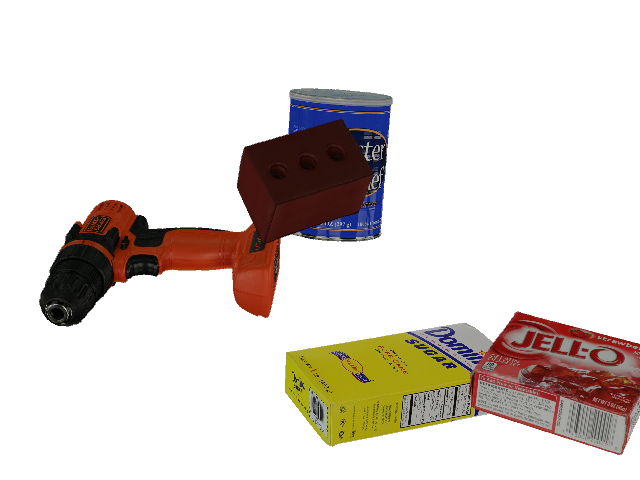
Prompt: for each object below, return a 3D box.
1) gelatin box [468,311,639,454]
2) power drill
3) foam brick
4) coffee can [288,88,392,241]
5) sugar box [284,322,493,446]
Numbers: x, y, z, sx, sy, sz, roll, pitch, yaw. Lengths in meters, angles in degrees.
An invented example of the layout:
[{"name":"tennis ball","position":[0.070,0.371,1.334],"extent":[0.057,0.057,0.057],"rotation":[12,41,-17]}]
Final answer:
[{"name":"gelatin box","position":[0.138,0.077,0.603],"extent":[0.089,0.030,0.073],"rotation":[15,30,25]},{"name":"power drill","position":[-0.132,0.022,0.914],"extent":[0.187,0.057,0.184],"rotation":[6,28,3]},{"name":"foam brick","position":[-0.012,-0.042,0.744],"extent":[0.078,0.053,0.051],"rotation":[-19,-24,-20]},{"name":"coffee can","position":[0.016,-0.078,1.075],"extent":[0.103,0.140,0.103],"rotation":[4,12,-1]},{"name":"sugar box","position":[0.068,0.115,0.884],"extent":[0.176,0.048,0.093],"rotation":[-10,26,-22]}]
